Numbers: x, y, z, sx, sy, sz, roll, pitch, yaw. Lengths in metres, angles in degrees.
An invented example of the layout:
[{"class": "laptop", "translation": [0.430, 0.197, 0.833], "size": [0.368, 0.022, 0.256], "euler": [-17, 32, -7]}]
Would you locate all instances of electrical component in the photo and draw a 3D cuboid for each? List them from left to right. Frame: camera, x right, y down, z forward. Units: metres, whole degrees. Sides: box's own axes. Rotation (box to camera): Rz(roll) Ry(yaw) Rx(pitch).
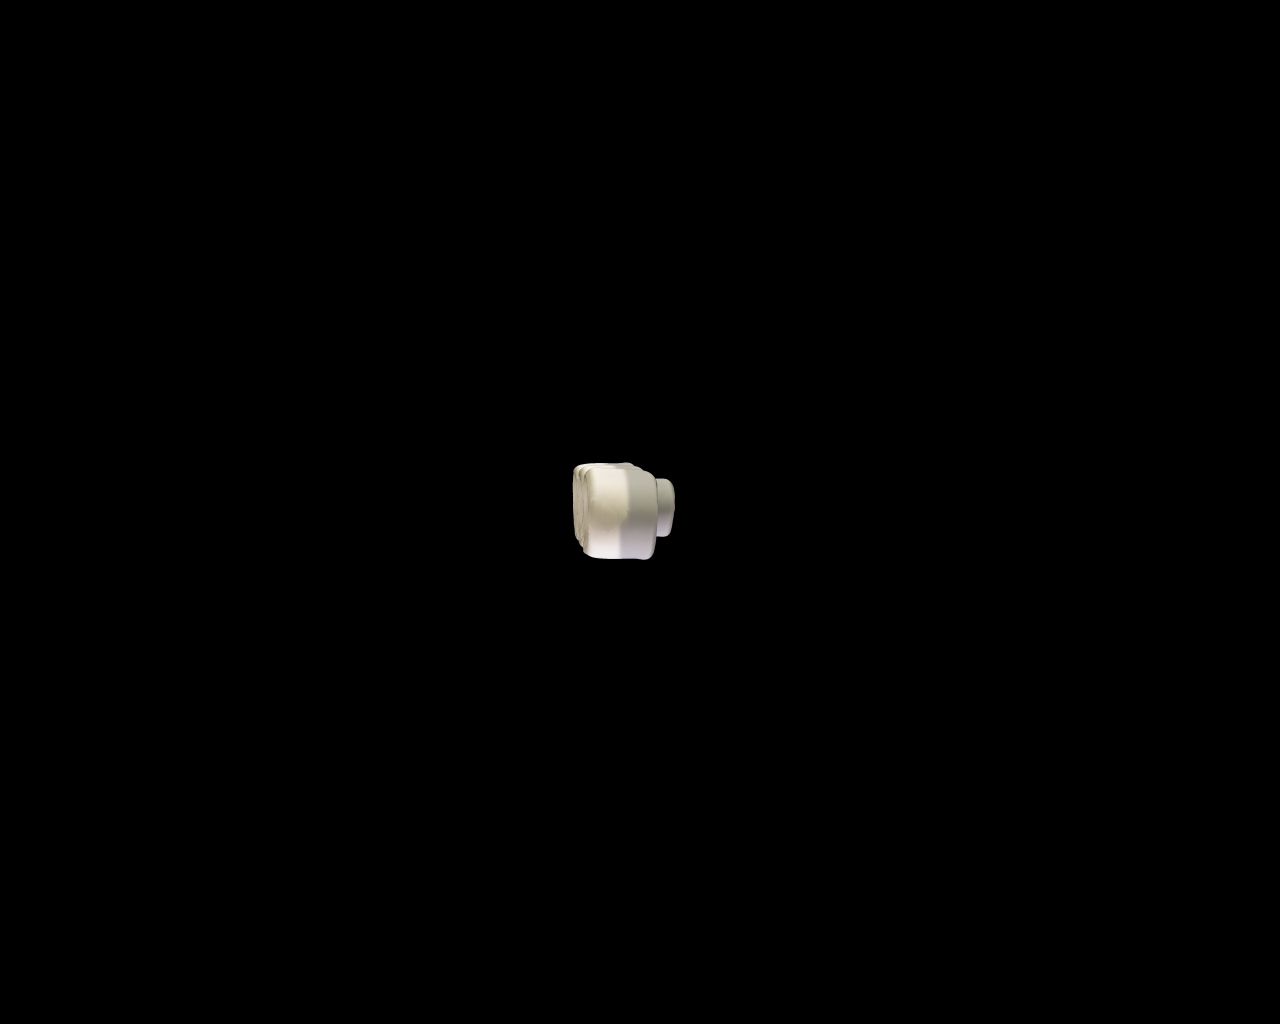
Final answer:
[{"class": "electrical component", "translation": [0.001, -0.003, 0.650], "size": [0.074, 0.052, 0.138], "euler": [-1, 5, -7]}]
